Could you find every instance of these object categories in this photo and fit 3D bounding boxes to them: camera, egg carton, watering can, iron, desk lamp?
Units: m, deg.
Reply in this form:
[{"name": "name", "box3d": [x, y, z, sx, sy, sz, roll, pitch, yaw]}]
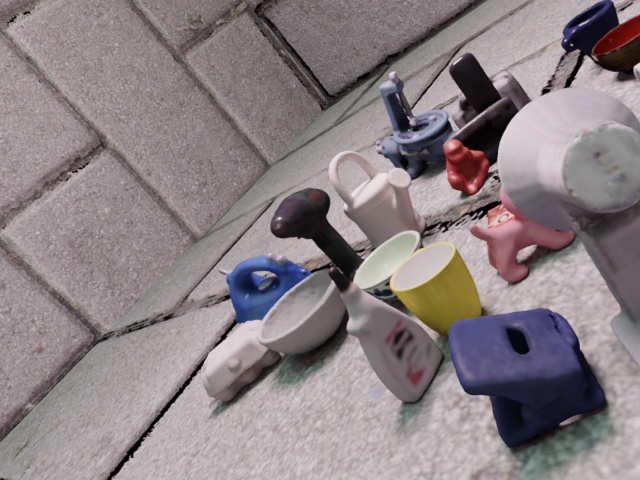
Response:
[{"name": "camera", "box3d": [0.350, -0.300, 1.192, 0.143, 0.101, 0.137, -29, 19, 36]}, {"name": "egg carton", "box3d": [-0.139, 0.208, 0.996, 0.150, 0.069, 0.107, -40, 15, 1]}, {"name": "watering can", "box3d": [0.095, -0.075, 0.993, 0.172, 0.194, 0.101, -30, 19, 35]}, {"name": "iron", "box3d": [-0.093, 0.081, 1.107, 0.257, 0.141, 0.119, -24, 22, 46]}, {"name": "desk lamp", "box3d": [0.236, -0.014, 0.445, 0.118, 0.214, 0.203, -36, 16, 17]}]

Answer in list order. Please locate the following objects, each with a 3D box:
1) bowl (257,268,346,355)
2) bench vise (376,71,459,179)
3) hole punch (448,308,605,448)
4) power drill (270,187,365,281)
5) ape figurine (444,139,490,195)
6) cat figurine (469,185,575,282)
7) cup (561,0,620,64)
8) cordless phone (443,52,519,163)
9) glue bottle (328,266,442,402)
[{"name": "bowl", "box3d": [-0.016, 0.127, 0.920, 0.167, 0.075, 0.167, -37, 16, 13]}, {"name": "bench vise", "box3d": [0.172, -0.234, 1.204, 0.207, 0.220, 0.122, -28, 20, 39]}, {"name": "hole punch", "box3d": [0.174, 0.103, 0.500, 0.101, 0.091, 0.108, -35, 16, 18]}, {"name": "power drill", "box3d": [0.009, 0.003, 0.952, 0.075, 0.209, 0.229, -35, 16, 18]}, {"name": "ape figurine", "box3d": [0.246, -0.132, 0.988, 0.077, 0.092, 0.076, -37, 16, 13]}, {"name": "cat figurine", "box3d": [0.237, -0.034, 0.684, 0.128, 0.118, 0.067, -39, 16, 5]}, {"name": "cup", "box3d": [0.490, -0.356, 1.024, 0.118, 0.095, 0.091, -44, 16, -11]}, {"name": "cordless phone", "box3d": [0.266, -0.228, 1.030, 0.147, 0.185, 0.094, -38, 16, 10]}, {"name": "glue bottle", "box3d": [0.064, 0.095, 0.630, 0.037, 0.173, 0.078, -21, 25, 50]}]
